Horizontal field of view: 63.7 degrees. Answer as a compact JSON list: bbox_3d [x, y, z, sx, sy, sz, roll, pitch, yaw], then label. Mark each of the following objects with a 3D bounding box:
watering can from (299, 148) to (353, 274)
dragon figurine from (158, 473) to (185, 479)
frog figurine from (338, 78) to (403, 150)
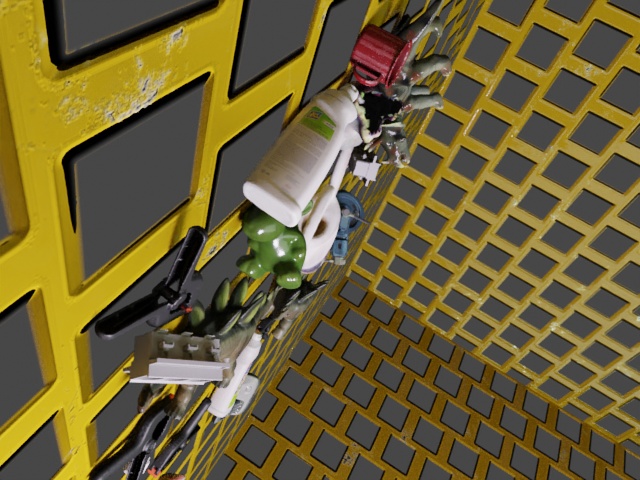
[{"bbox_3d":[0.004,-0.062,1.230,0.219,0.104,0.355,108,6,-60],"label":"watering can"},{"bbox_3d":[-0.473,0.722,1.210,0.412,0.122,0.242,-49,180,-5],"label":"dragon figurine"},{"bbox_3d":[0.061,-0.243,1.008,0.159,0.121,0.139,3,-115,58],"label":"frog figurine"}]
